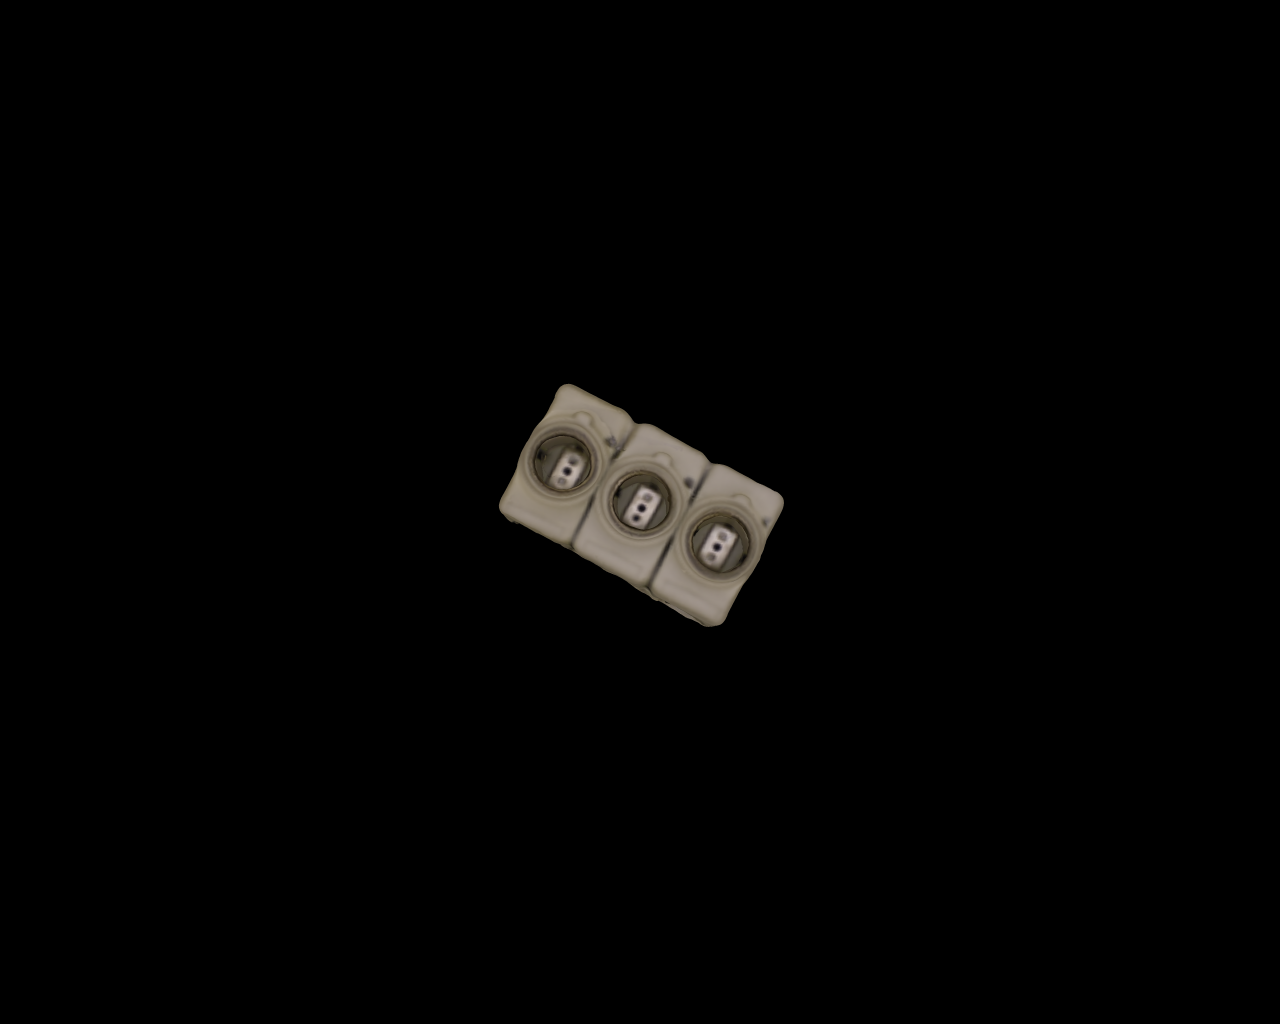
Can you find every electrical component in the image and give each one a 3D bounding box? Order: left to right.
[{"bbox_3d":[0.001,-0.003,0.650,0.150,0.089,0.061,28,-7,4],"label":"electrical component"}]
